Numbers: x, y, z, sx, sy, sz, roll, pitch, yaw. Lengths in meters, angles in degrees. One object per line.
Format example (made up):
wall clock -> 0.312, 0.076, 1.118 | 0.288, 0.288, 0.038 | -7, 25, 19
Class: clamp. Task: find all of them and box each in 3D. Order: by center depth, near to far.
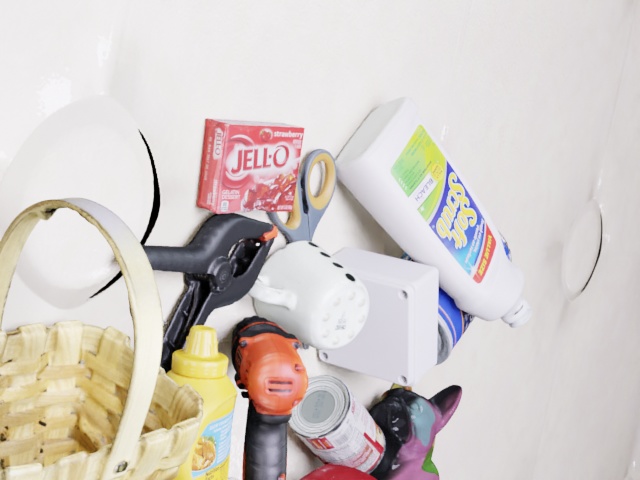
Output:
clamp -> -0.096, 0.021, 0.854 | 0.171, 0.039, 0.120 | -51, 145, -40

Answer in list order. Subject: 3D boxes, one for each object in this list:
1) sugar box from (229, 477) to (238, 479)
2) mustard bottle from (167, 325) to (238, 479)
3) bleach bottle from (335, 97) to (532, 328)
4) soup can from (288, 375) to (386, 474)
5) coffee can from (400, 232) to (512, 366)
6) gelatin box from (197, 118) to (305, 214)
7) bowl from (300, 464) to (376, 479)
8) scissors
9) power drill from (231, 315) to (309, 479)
sugar box -> -0.120, 0.272, 0.908 | 0.175, 0.048, 0.093 | -9, 110, -58
mustard bottle -> -0.096, 0.158, 0.787 | 0.096, 0.058, 0.192 | -15, 114, -72
bleach bottle -> 0.125, -0.014, 1.036 | 0.250, 0.068, 0.102 | 47, 60, -19
soup can -> 0.016, 0.185, 1.050 | 0.068, 0.069, 0.102 | -60, 143, -22
coffee can -> 0.125, 0.048, 1.124 | 0.140, 0.103, 0.103 | -48, 138, -35
gelatin box -> -0.056, -0.060, 0.876 | 0.089, 0.030, 0.073 | -3, 105, -46
bowl -> -0.009, 0.263, 1.017 | 0.162, 0.055, 0.162 | -34, 161, -14
scissors -> -0.007, 0.001, 0.991 | 0.096, 0.016, 0.202 | -42, 134, -31
power drill -> -0.050, 0.161, 0.869 | 0.184, 0.057, 0.188 | -141, -127, -79
